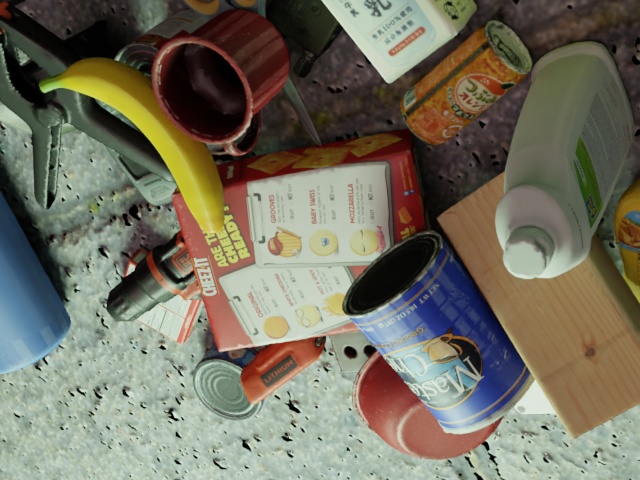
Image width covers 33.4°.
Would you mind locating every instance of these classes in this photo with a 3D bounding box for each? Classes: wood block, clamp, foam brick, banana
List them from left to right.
[{"bbox_3d":[-0.224,-0.117,0.954,0.165,0.036,0.210,-5,129,21],"label":"clamp"},{"bbox_3d":[-0.142,-0.092,0.898,0.198,0.037,0.070,42,121,-1],"label":"banana"},{"bbox_3d":[0.057,0.094,1.040,0.078,0.051,0.053,-6,117,27],"label":"foam brick"},{"bbox_3d":[0.195,0.044,0.868,0.091,0.090,0.206,-35,77,22],"label":"wood block"}]

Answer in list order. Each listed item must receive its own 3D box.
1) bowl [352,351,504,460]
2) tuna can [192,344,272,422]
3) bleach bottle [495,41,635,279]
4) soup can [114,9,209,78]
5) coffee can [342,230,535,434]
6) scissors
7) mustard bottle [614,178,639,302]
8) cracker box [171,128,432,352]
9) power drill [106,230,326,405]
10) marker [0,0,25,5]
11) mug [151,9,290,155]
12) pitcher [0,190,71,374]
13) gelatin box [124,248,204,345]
[{"bbox_3d":[0.113,0.157,1.006,0.162,0.055,0.162,-4,129,-5],"label":"bowl"},{"bbox_3d":[-0.095,0.154,1.158,0.086,0.033,0.086,12,123,19],"label":"tuna can"},{"bbox_3d":[0.172,-0.054,0.772,0.068,0.250,0.102,-16,111,31],"label":"bleach bottle"},{"bbox_3d":[-0.129,-0.158,0.944,0.069,0.102,0.068,12,123,18],"label":"soup can"},{"bbox_3d":[0.101,0.077,0.892,0.103,0.102,0.140,-29,109,35],"label":"coffee can"},{"bbox_3d":[-0.064,-0.168,0.906,0.096,0.016,0.202,-1,119,29],"label":"scissors"},{"bbox_3d":[0.289,0.001,0.870,0.096,0.058,0.191,10,124,35],"label":"mustard bottle"},{"bbox_3d":[-0.006,0.001,0.967,0.214,0.072,0.164,-10,113,11],"label":"cracker box"},{"bbox_3d":[-0.099,0.073,1.074,0.185,0.057,0.187,-36,103,18],"label":"power drill"},{"bbox_3d":[-0.256,-0.242,1.005,0.121,0.020,0.020,-10,114,30],"label":"marker"},{"bbox_3d":[-0.073,-0.127,0.872,0.093,0.081,0.117,0,121,31],"label":"mug"},{"bbox_3d":[-0.383,0.025,1.160,0.149,0.144,0.243,12,133,57],"label":"pitcher"},{"bbox_3d":[-0.169,0.060,1.139,0.089,0.030,0.073,29,128,5],"label":"gelatin box"}]
